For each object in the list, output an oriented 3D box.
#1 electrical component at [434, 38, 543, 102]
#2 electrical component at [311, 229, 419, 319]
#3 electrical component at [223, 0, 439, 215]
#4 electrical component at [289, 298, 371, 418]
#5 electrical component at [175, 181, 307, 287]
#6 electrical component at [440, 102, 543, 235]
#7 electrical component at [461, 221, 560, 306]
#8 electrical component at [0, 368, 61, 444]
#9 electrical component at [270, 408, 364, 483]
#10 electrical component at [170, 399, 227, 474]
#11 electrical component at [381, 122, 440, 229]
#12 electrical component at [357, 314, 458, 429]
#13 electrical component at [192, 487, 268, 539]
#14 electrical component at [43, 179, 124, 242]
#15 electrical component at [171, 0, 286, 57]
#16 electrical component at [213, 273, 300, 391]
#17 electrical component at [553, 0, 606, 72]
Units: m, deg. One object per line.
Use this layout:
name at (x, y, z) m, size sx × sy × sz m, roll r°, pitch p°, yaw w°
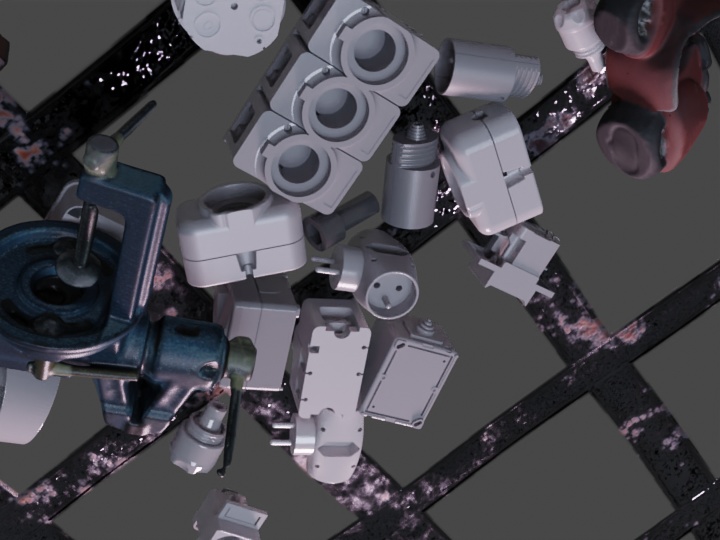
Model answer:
electrical component at (0.103, -0.152, 0.831) m, size 0.081 × 0.043 × 0.043 m, roll 4°, pitch 117°, yaw -17°
electrical component at (0.000, 0.000, 0.867) m, size 0.079 × 0.077 × 0.043 m, roll 8°, pitch 116°, yaw -18°
electrical component at (-0.022, -0.127, 0.800) m, size 0.089 × 0.061 × 0.150 m, roll 27°, pitch 108°, yaw -26°
electrical component at (-0.027, 0.073, 0.911) m, size 0.050 × 0.055 × 0.089 m, roll 3°, pitch 117°, yaw -16°
electrical component at (-0.093, -0.031, 0.838) m, size 0.095 × 0.053 × 0.059 m, roll -11°, pitch 120°, yaw -9°
electrical component at (0.102, -0.080, 0.865) m, size 0.059 × 0.053 × 0.095 m, roll -23°, pitch 121°, yaw -2°
electrical component at (0.133, -0.012, 0.917) m, size 0.081 × 0.042 × 0.063 m, roll 24°, pitch 108°, yaw -26°
electrical component at (-0.272, 0.083, 0.829) m, size 0.064 × 0.099 × 0.099 m, roll 21°, pitch 111°, yaw -31°
electrical component at (-0.040, 0.146, 0.955) m, size 0.079 × 0.043 × 0.077 m, roll 3°, pitch 118°, yaw -13°
electrical component at (-0.135, 0.141, 0.927) m, size 0.043 × 0.043 × 0.062 m, roll 21°, pitch 110°, yaw -24°
electrical component at (0.041, -0.078, 0.855) m, size 0.043 × 0.043 × 0.081 m, roll -2°, pitch 119°, yaw -14°
electrical component at (0.037, 0.078, 0.929) m, size 0.062 × 0.061 × 0.096 m, roll 16°, pitch 113°, yaw -23°
electrical component at (-0.123, 0.235, 0.970) m, size 0.042 × 0.063 × 0.081 m, roll 25°, pitch 108°, yaw -25°
electrical component at (-0.212, -0.004, 0.819) m, size 0.078 × 0.057 × 0.113 m, roll 27°, pitch 108°, yaw -26°
electrical component at (-0.091, -0.191, 0.753) m, size 0.080 × 0.051 × 0.080 m, roll -7°, pitch 119°, yaw -12°
electrical component at (-0.092, 0.054, 0.880) m, size 0.061 × 0.061 × 0.096 m, roll 5°, pitch 116°, yaw -18°
electrical component at (0.176, -0.182, 0.841) m, size 0.035 × 0.035 × 0.061 m, roll -32°, pitch 124°, yaw 4°
